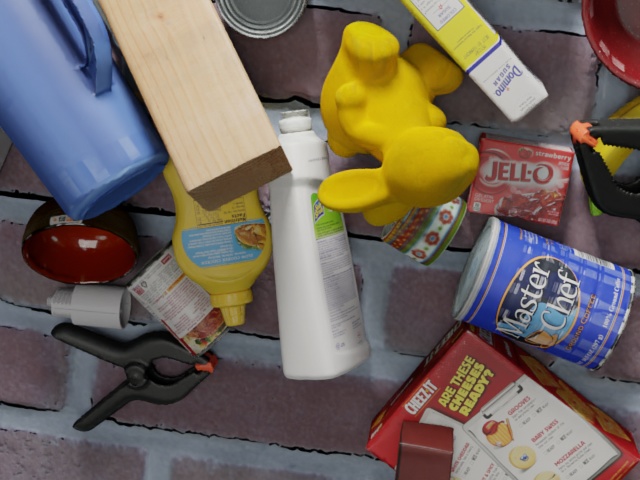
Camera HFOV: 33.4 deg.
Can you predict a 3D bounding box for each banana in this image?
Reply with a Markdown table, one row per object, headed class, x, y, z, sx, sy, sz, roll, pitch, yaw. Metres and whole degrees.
| class | x | y | z | sx | sy | sz | roll | pitch | yaw |
| --- | --- | --- | --- | --- | --- | --- | --- | --- | --- |
| banana | 0.309 | -0.107 | 0.978 | 0.198 | 0.037 | 0.069 | -39 | 121 | 18 |

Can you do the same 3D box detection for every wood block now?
| class | x | y | z | sx | sy | sz | roll | pitch | yaw |
| --- | --- | --- | --- | --- | --- | --- | --- | --- | --- |
| wood block | -0.111 | -0.141 | 0.944 | 0.090 | 0.091 | 0.206 | -26 | 79 | 1 |

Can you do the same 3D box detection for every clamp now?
| class | x | y | z | sx | sy | sz | roll | pitch | yaw |
| --- | --- | --- | --- | --- | --- | --- | --- | --- | --- |
| clamp | -0.195 | 0.127 | 1.104 | 0.171 | 0.039 | 0.120 | -16 | 110 | 7 |
| clamp | 0.305 | -0.040 | 0.972 | 0.209 | 0.036 | 0.165 | 22 | 110 | -19 |

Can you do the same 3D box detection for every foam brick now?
| class | x | y | z | sx | sy | sz | roll | pitch | yaw |
| --- | --- | --- | --- | --- | --- | --- | --- | --- | --- |
| foam brick | 0.098 | 0.219 | 1.013 | 0.051 | 0.053 | 0.078 | 6 | 108 | 7 |

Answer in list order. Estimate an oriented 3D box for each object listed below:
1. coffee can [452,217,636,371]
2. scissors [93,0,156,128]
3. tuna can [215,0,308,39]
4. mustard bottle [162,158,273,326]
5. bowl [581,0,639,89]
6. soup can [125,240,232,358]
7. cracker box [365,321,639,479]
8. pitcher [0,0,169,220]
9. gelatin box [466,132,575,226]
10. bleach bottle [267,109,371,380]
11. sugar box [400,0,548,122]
| class | x | y | z | sx | sy | sz | roll | pitch | yaw |
| --- | --- | --- | --- | --- | --- | --- | --- | --- | --- |
| coffee can | 0.207 | 0.050 | 0.998 | 0.140 | 0.102 | 0.103 | 21 | 107 | 0 |
| scissors | -0.196 | -0.175 | 1.028 | 0.201 | 0.016 | 0.096 | 44 | 106 | -6 |
| tuna can | -0.053 | -0.231 | 0.985 | 0.086 | 0.033 | 0.086 | 2 | 106 | 6 |
| mustard bottle | -0.095 | -0.013 | 1.019 | 0.096 | 0.058 | 0.191 | -9 | 93 | -10 |
| bowl | 0.308 | -0.211 | 0.935 | 0.162 | 0.055 | 0.162 | 2 | 106 | 6 |
| soup can | -0.135 | 0.058 | 1.061 | 0.068 | 0.068 | 0.102 | -42 | 97 | 16 |
| cracker box | 0.179 | 0.199 | 1.062 | 0.213 | 0.072 | 0.164 | 37 | 107 | -4 |
| pitcher | -0.237 | -0.147 | 0.952 | 0.145 | 0.149 | 0.243 | -34 | 89 | 1 |
| gelatin box | 0.188 | -0.057 | 1.007 | 0.089 | 0.030 | 0.073 | 10 | 107 | 4 |
| bleach bottle | -0.007 | 0.001 | 1.023 | 0.068 | 0.102 | 0.251 | -3 | 98 | 26 |
| sugar box | 0.127 | -0.185 | 0.945 | 0.048 | 0.093 | 0.176 | -39 | 98 | 16 |
